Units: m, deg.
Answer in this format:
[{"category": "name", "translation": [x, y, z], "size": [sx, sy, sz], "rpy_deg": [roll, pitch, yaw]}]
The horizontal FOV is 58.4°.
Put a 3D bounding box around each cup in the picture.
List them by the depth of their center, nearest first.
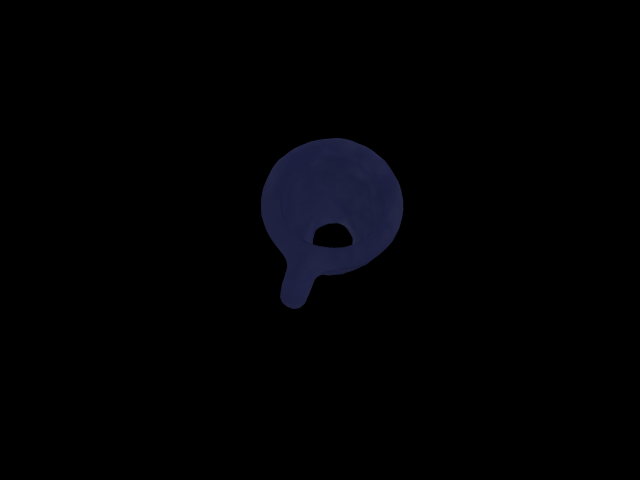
[{"category": "cup", "translation": [0.004, 0.001, 0.400], "size": [0.091, 0.095, 0.118], "rpy_deg": [19, 70, 7]}]
